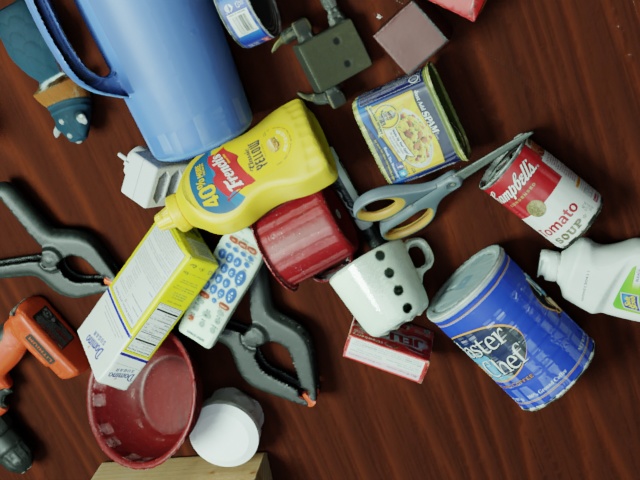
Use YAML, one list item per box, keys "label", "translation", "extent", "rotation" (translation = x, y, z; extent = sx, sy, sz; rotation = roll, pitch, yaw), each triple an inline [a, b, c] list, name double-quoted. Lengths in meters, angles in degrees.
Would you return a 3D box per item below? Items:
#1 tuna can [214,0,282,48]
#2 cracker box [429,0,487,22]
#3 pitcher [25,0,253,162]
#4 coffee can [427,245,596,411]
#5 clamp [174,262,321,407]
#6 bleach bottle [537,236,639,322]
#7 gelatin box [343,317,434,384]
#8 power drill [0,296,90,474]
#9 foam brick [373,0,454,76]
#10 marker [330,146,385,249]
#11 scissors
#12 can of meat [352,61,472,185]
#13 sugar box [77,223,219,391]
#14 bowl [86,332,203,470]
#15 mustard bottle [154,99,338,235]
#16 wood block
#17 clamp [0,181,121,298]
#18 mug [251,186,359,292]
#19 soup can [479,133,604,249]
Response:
- label: "tuna can"
  translation: [-0.071, -0.228, 1.020]
  extent: [0.034, 0.086, 0.086]
  rotation: [-20, 106, 18]
- label: "cracker box"
  translation: [0.083, -0.319, 0.965]
  extent: [0.213, 0.072, 0.164]
  rotation: [26, 112, 1]
- label: "pitcher"
  translation: [-0.165, -0.198, 1.023]
  extent: [0.149, 0.145, 0.243]
  rotation: [-16, 110, 17]
- label: "coffee can"
  translation: [0.193, 0.089, 1.082]
  extent: [0.140, 0.102, 0.103]
  rotation: [44, 111, -8]
- label: "clamp"
  translation: [-0.080, 0.103, 1.173]
  extent: [0.165, 0.036, 0.210]
  rotation: [-31, 98, 21]
- label: "bleach bottle"
  translation: [0.345, 0.035, 1.057]
  extent: [0.251, 0.068, 0.102]
  rotation: [9, 111, 9]
- label: "gelatin box"
  translation: [0.074, 0.109, 1.127]
  extent: [0.089, 0.073, 0.030]
  rotation: [18, 113, 3]
- label: "power drill"
  translation: [-0.354, 0.167, 1.236]
  extent: [0.188, 0.057, 0.184]
  rotation: [-36, 101, 20]
- label: "foam brick"
  translation: [0.089, -0.196, 1.008]
  extent: [0.053, 0.078, 0.051]
  rotation: [-41, 98, 19]
- label: "marker"
  translation: [0.034, -0.041, 1.107]
  extent: [0.020, 0.020, 0.121]
  rotation: [-26, 104, 18]
- label: "scissors"
  translation: [0.108, -0.058, 1.038]
  extent: [0.096, 0.016, 0.202]
  rotation: [11, 144, -29]
- label: "can of meat"
  translation: [0.090, -0.111, 1.051]
  extent: [0.084, 0.057, 0.102]
  rotation: [-22, 105, 19]
- label: "sugar box"
  translation: [-0.185, 0.064, 1.134]
  extent: [0.048, 0.093, 0.176]
  rotation: [23, 110, -38]
- label: "bowl"
  translation: [-0.184, 0.172, 1.186]
  extent: [0.162, 0.055, 0.162]
  rotation: [-5, 81, 33]
- label: "mustard bottle"
  translation: [-0.082, -0.059, 1.075]
  extent: [0.192, 0.058, 0.096]
  rotation: [-27, 60, 12]
- label: "wood block"
  translation: [-0.161, 0.311, 1.238]
  extent: [0.206, 0.090, 0.091]
  rotation: [-7, 109, 12]
- label: "clamp"
  translation: [-0.297, 0.006, 1.176]
  extent: [0.171, 0.039, 0.120]
  rotation: [13, 117, -1]
- label: "mug"
  translation: [-0.007, 0.001, 1.100]
  extent: [0.081, 0.093, 0.117]
  rotation: [-28, 128, 14]
- label: "soup can"
  translation: [0.217, -0.047, 1.045]
  extent: [0.102, 0.068, 0.069]
  rotation: [37, 112, -6]
